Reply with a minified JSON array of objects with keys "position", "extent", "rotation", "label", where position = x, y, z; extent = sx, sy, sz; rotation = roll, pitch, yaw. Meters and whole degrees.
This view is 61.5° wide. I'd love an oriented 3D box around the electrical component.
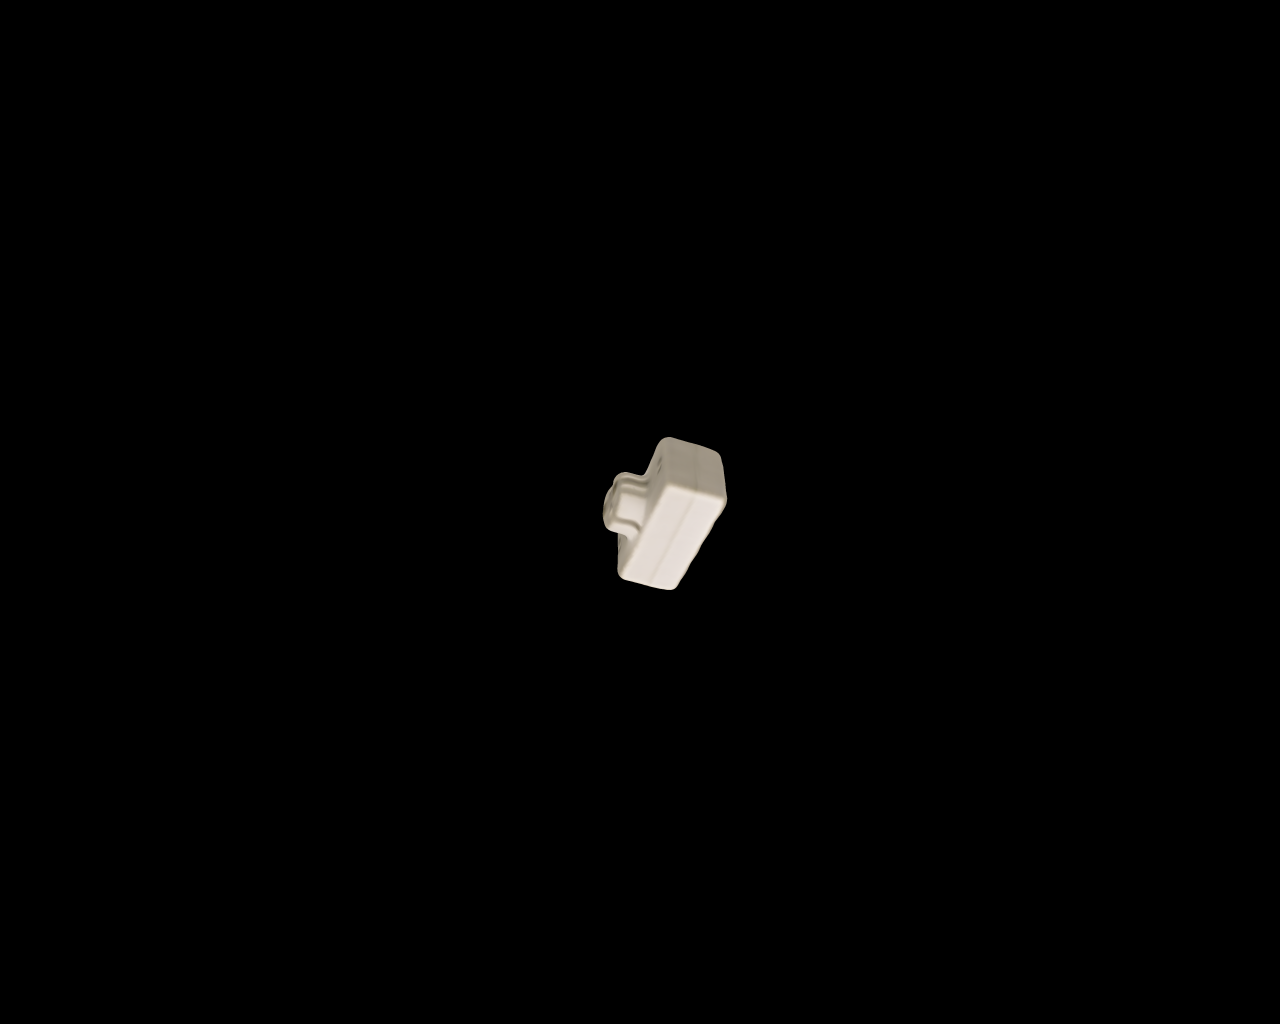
[{"position":[0.001,-0.003,0.650],"extent":[0.076,0.083,0.047],"rotation":[16,40,-13],"label":"electrical component"}]
